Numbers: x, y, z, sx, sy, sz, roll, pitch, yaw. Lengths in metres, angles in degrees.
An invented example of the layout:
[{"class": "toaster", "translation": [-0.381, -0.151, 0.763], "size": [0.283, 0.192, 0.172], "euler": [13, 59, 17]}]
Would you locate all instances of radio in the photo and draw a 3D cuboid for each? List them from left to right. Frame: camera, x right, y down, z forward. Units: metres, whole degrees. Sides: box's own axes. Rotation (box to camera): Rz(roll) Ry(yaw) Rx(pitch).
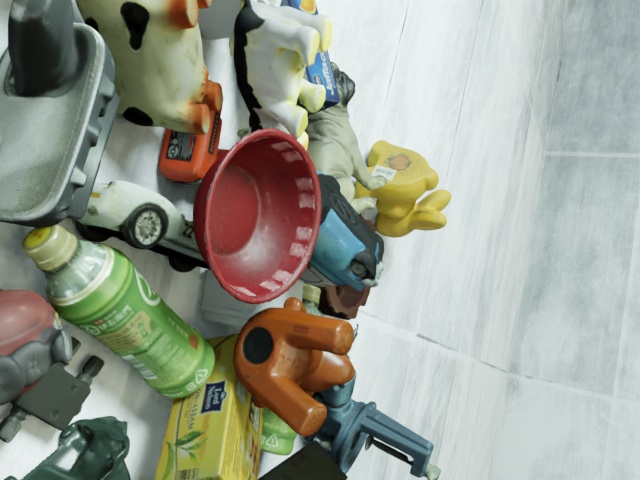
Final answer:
[{"class": "radio", "translation": [-0.073, 0.346, 0.659], "size": [0.131, 0.073, 0.229], "euler": [-54, 156, 22]}]

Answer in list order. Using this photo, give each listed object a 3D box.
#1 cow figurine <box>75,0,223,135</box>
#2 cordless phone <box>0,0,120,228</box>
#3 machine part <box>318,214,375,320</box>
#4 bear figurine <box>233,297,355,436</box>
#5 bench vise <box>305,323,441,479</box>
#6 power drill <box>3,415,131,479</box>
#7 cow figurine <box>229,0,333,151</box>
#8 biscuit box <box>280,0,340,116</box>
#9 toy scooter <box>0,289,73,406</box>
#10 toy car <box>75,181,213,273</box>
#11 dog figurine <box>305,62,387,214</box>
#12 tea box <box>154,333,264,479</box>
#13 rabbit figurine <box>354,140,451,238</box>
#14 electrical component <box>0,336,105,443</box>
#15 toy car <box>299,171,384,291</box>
[{"class": "cow figurine", "translation": [-0.154, -0.182, 0.432], "size": [0.085, 0.127, 0.194], "euler": [-85, 176, -45]}, {"class": "cordless phone", "translation": [-0.177, -0.084, 0.335], "size": [0.089, 0.184, 0.146], "euler": [18, 79, -22]}, {"class": "machine part", "translation": [0.032, 0.036, 0.837], "size": [0.179, 0.056, 0.179], "euler": [-19, 112, -58]}, {"class": "bear figurine", "translation": [-0.006, 0.140, 0.600], "size": [0.195, 0.132, 0.120], "euler": [36, 74, -56]}, {"class": "bench vise", "translation": [0.068, 0.269, 0.789], "size": [0.129, 0.241, 0.223], "euler": [-29, 137, -57]}, {"class": "power drill", "translation": [-0.204, 0.280, 0.475], "size": [0.232, 0.086, 0.207], "euler": [-44, 128, -48]}, {"class": "cow figurine", "translation": [-0.048, -0.145, 0.527], "size": [0.167, 0.098, 0.068], "euler": [102, 13, -46]}, {"class": "biscuit box", "translation": [-0.038, -0.240, 0.599], "size": [0.063, 0.059, 0.202], "euler": [-16, 92, -59]}, {"class": "toy scooter", "translation": [-0.230, 0.090, 0.337], "size": [0.184, 0.135, 0.075], "euler": [-33, 122, -53]}, {"class": "toy car", "translation": [-0.145, -0.006, 0.514], "size": [0.201, 0.074, 0.056], "euler": [31, 69, -57]}, {"class": "dog figurine", "translation": [-0.004, -0.125, 0.711], "size": [0.190, 0.121, 0.172], "euler": [67, 28, -25]}, {"class": "tea box", "translation": [-0.107, 0.195, 0.562], "size": [0.170, 0.068, 0.098], "euler": [-89, 164, -54]}, {"class": "rabbit figurine", "translation": [0.144, -0.071, 0.935], "size": [0.173, 0.162, 0.122], "euler": [90, 14, -47]}, {"class": "electrical component", "translation": [-0.228, 0.132, 0.457], "size": [0.094, 0.021, 0.063], "euler": [-62, 144, -32]}, {"class": "toy car", "translation": [-0.001, -0.002, 0.630], "size": [0.161, 0.103, 0.109], "euler": [50, 23, -9]}]
